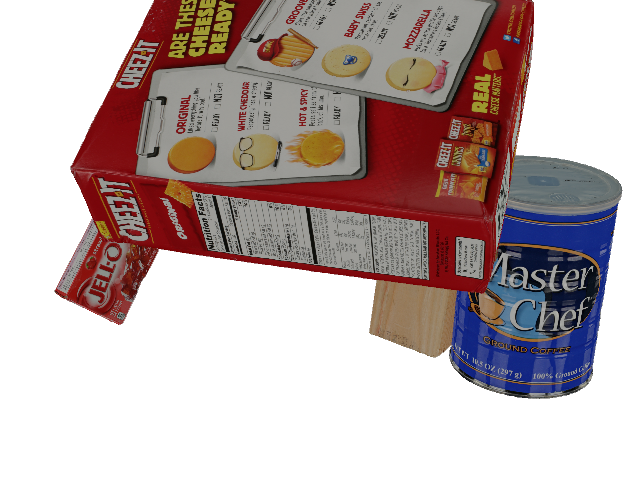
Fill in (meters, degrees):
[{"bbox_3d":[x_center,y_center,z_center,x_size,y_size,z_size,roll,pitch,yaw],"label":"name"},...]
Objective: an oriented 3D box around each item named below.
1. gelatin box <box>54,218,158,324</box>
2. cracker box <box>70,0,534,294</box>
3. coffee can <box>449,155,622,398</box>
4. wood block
[{"bbox_3d":[-0.217,0.031,1.087,0.073,0.089,0.030,32,-11,-38],"label":"gelatin box"},{"bbox_3d":[-0.001,-0.064,0.579,0.214,0.164,0.072,7,-38,13],"label":"cracker box"},{"bbox_3d":[0.146,0.023,0.739,0.103,0.140,0.103,2,22,-1],"label":"coffee can"},{"bbox_3d":[0.125,0.012,1.197,0.090,0.206,0.090,19,26,26],"label":"wood block"}]
